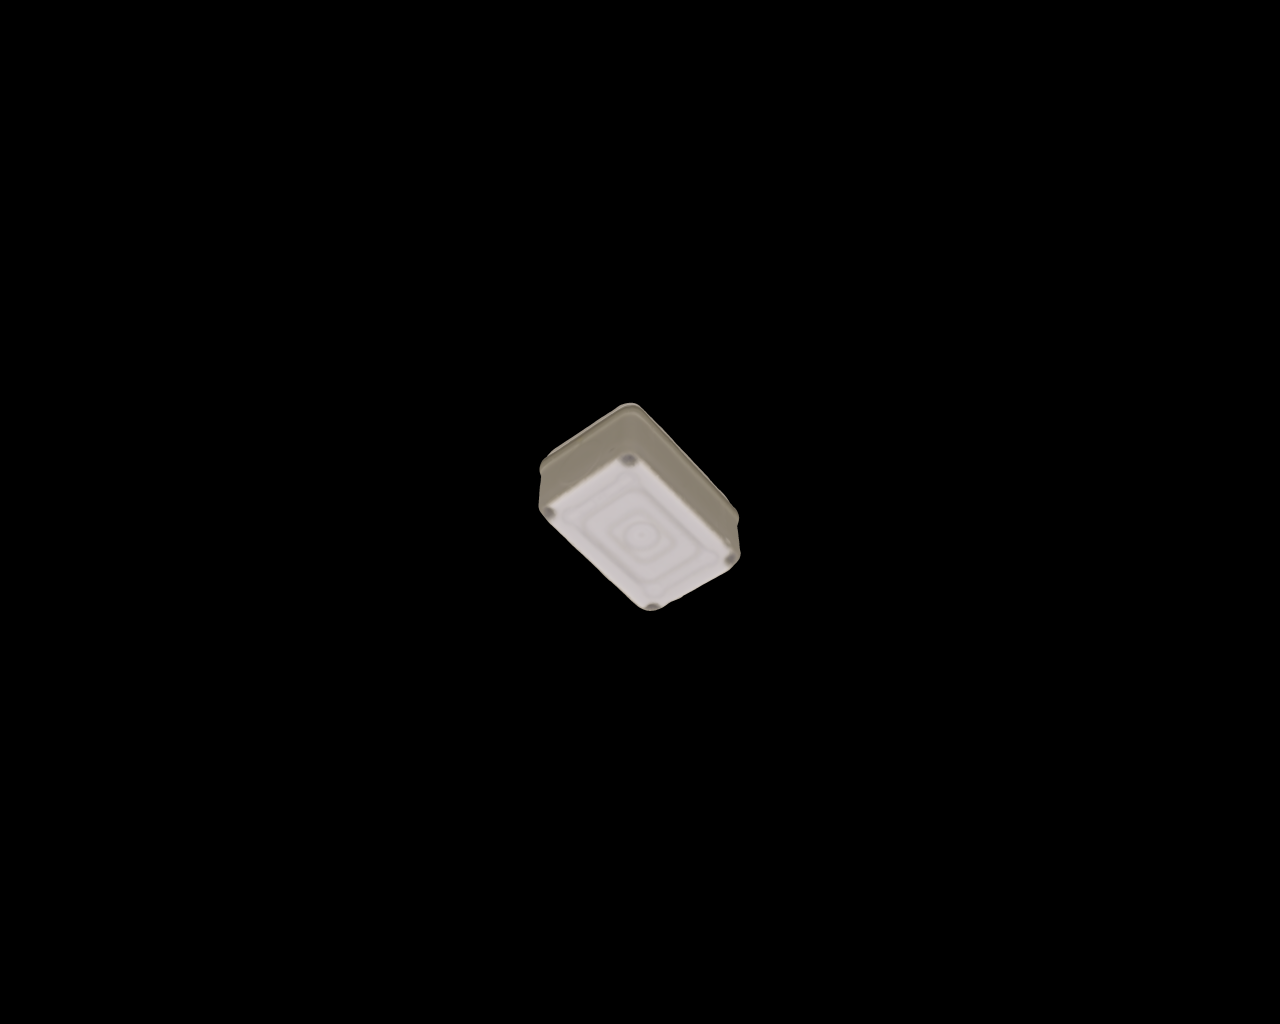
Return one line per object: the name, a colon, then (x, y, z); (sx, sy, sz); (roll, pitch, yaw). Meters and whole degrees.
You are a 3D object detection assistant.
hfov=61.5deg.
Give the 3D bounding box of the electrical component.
electrical component: (0.001, -0.003, 0.650); (0.078, 0.113, 0.057); (-32, 32, 22)
